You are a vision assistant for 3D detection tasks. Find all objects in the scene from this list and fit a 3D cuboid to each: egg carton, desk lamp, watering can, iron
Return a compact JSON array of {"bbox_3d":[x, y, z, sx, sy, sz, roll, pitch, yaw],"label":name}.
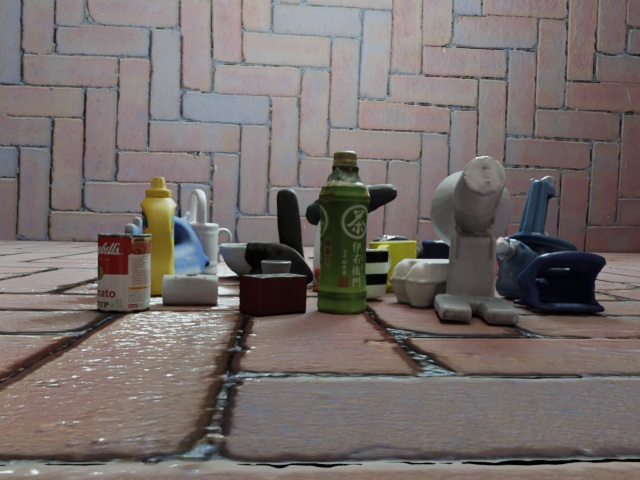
[{"bbox_3d":[0.189,0.066,0.895,0.151,0.069,0.107,1,2,-20],"label":"egg carton"},{"bbox_3d":[0.217,-0.003,0.799,0.118,0.213,0.203,2,2,7],"label":"desk lamp"},{"bbox_3d":[-0.287,-0.018,1.296,0.100,0.194,0.173,3,2,42],"label":"watering can"},{"bbox_3d":[-0.317,0.013,1.100,0.118,0.141,0.259,2,2,19],"label":"iron"}]

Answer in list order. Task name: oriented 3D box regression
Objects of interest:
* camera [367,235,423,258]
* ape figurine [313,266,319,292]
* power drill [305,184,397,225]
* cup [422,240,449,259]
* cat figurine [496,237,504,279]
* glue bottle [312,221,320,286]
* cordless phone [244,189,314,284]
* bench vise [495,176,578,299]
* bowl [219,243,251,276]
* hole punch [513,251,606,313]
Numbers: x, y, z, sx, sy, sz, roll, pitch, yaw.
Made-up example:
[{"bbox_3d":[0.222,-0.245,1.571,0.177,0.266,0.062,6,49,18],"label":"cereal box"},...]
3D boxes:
[{"bbox_3d":[0.190,0.040,1.290,0.137,0.101,0.142,1,2,-29],"label":"camera"},{"bbox_3d":[0.028,0.048,1.022,0.076,0.092,0.077,1,2,-19],"label":"ape figurine"},{"bbox_3d":[0.067,-0.015,1.248,0.228,0.208,0.076,3,2,38],"label":"power drill"},{"bbox_3d":[0.262,0.049,1.148,0.117,0.095,0.092,2,2,23],"label":"cup"},{"bbox_3d":[0.394,0.035,1.341,0.127,0.118,0.067,3,2,36],"label":"cat figurine"},{"bbox_3d":[0.010,0.004,1.124,0.037,0.173,0.078,2,2,11],"label":"glue bottle"},{"bbox_3d":[-0.080,-0.003,1.093,0.094,0.185,0.147,0,2,-43],"label":"cordless phone"},{"bbox_3d":[0.385,-0.007,1.009,0.121,0.220,0.208,2,2,29],"label":"bench vise"},{"bbox_3d":[-0.133,0.047,1.236,0.167,0.075,0.167,1,2,0],"label":"bowl"},{"bbox_3d":[0.354,0.060,0.852,0.108,0.091,0.101,1,2,-3],"label":"hole punch"}]
